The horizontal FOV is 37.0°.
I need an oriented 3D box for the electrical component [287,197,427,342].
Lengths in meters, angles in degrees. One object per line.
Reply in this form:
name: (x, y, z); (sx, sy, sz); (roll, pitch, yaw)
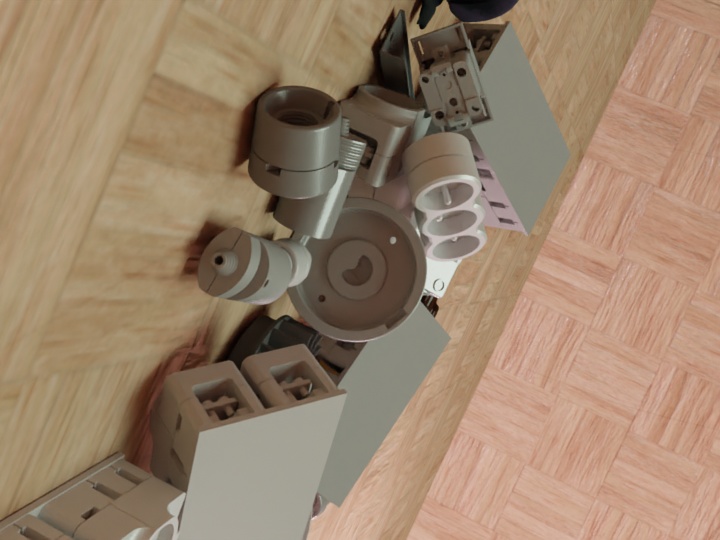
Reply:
electrical component: (0.000, 0.000, 0.830); (0.108, 0.108, 0.060); (-65, 173, 2)

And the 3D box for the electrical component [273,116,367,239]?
electrical component: (-0.026, -0.067, 0.734); (0.081, 0.043, 0.043); (-68, 167, 16)

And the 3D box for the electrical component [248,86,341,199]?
electrical component: (-0.038, -0.078, 0.644); (0.055, 0.055, 0.047); (-51, 157, -46)

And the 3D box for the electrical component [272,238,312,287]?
electrical component: (-0.058, -0.004, 0.745); (0.035, 0.035, 0.061); (-67, 165, 12)

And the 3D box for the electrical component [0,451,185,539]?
electrical component: (-0.172, 0.187, 0.594); (0.105, 0.060, 0.186); (-68, 167, 15)

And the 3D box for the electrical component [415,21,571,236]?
electrical component: (0.128, -0.134, 1.034); (0.105, 0.060, 0.186); (-59, 138, -22)

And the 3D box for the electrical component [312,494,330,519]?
electrical component: (-0.055, 0.229, 1.143); (0.057, 0.058, 0.078); (-46, 158, -61)

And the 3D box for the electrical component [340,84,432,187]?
electrical component: (0.015, -0.104, 0.810); (0.089, 0.050, 0.055); (-35, 148, -66)

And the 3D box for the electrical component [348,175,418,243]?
electrical component: (0.026, -0.064, 0.908); (0.053, 0.059, 0.095); (-53, 163, -41)

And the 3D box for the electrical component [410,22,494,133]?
electrical component: (0.070, -0.142, 0.819); (0.063, 0.042, 0.081); (-76, 146, -65)

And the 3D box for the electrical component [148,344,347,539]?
electrical component: (-0.088, 0.142, 0.735); (0.105, 0.060, 0.186); (-11, 133, -33)

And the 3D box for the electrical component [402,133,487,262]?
electrical component: (0.063, -0.068, 0.832); (0.138, 0.052, 0.073); (69, 7, -64)

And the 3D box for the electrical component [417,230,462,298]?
electrical component: (0.052, -0.030, 0.994); (0.100, 0.048, 0.099); (29, 85, -33)

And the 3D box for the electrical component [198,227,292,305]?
electrical component: (-0.074, -0.002, 0.665); (0.043, 0.043, 0.081); (-65, 167, 1)

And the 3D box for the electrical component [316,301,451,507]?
electrical component: (-0.011, 0.102, 0.960); (0.186, 0.060, 0.105); (-55, 141, -12)

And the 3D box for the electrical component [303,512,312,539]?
electrical component: (-0.086, 0.250, 1.041); (0.099, 0.064, 0.099); (-59, 166, -25)
